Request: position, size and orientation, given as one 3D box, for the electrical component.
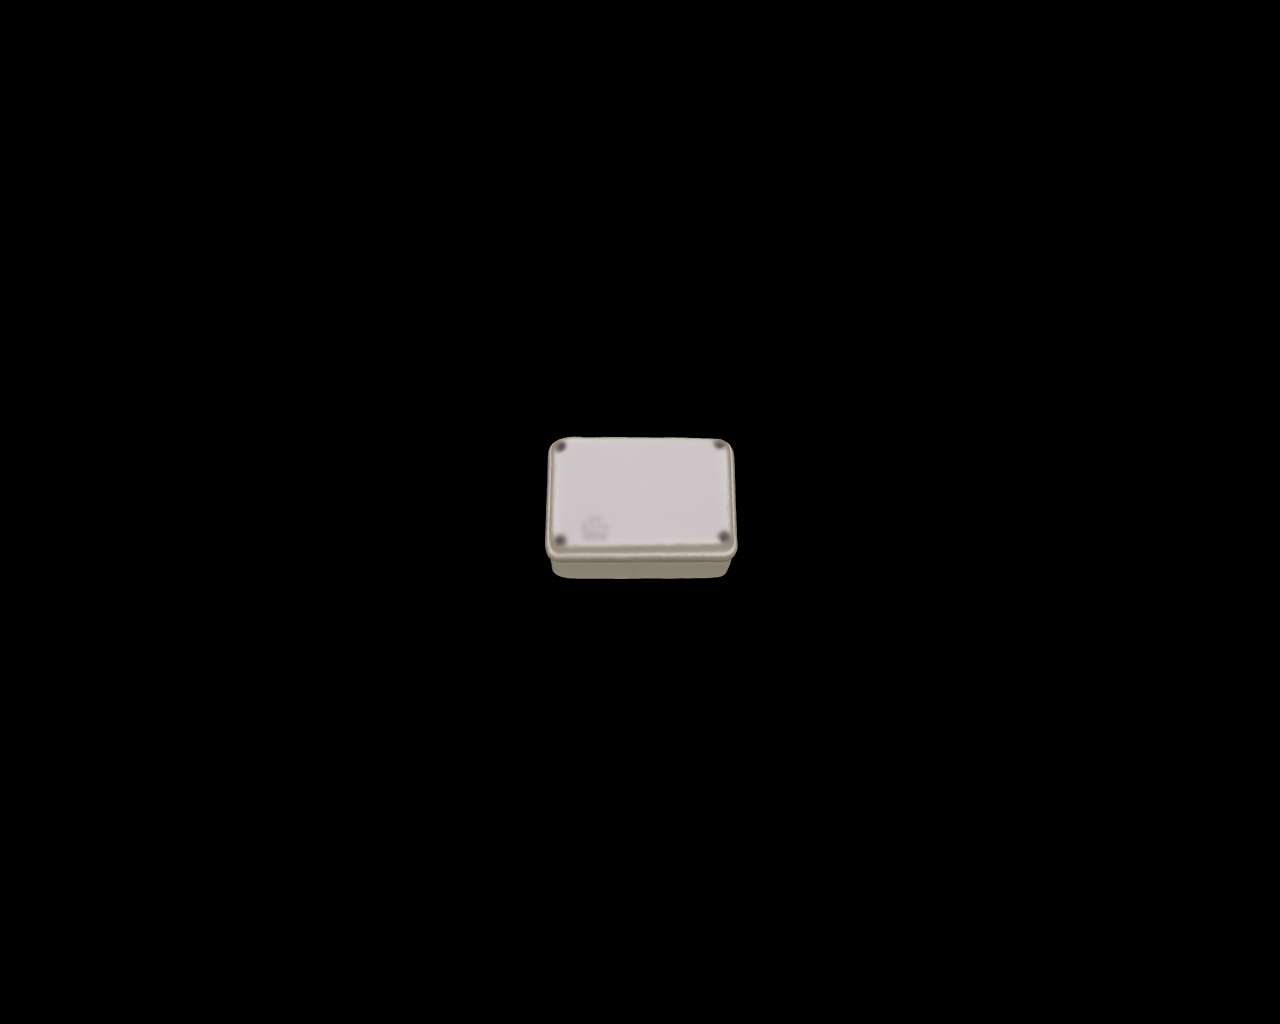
[{"bbox_3d":[0.001,-0.003,0.650,0.113,0.078,0.057,0,-21,0],"label":"electrical component"}]
